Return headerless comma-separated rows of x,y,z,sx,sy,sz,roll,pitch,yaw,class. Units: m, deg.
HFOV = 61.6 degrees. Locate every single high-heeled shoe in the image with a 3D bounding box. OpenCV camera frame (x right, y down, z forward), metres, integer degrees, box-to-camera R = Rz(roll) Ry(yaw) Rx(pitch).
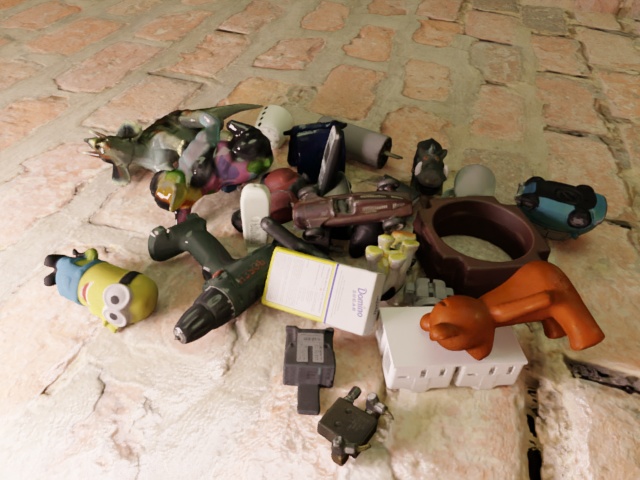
0.120,-0.044,1.035,0.086,0.145,0.248,32,15,10,high-heeled shoe

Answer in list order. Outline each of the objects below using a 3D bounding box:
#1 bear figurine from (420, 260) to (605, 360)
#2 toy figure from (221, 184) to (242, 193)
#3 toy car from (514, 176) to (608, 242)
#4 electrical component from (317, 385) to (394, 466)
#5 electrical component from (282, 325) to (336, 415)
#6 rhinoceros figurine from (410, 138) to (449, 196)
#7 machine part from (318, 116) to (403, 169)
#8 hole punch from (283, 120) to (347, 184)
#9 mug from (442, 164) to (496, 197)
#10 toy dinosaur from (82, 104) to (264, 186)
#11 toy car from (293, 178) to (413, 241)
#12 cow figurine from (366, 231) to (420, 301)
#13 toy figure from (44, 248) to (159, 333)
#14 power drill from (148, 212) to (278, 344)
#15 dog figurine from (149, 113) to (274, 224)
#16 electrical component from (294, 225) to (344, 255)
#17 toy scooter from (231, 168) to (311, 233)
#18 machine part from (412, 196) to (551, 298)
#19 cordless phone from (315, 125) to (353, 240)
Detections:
0.243,0.112,0.713,0.196,0.132,0.120,-29,0,-2,bear figurine
-0.159,-0.151,1.121,0.064,0.057,0.154,-16,24,42,toy figure
0.449,-0.049,1.022,0.162,0.102,0.109,15,42,18,toy car
0.043,0.231,0.678,0.078,0.045,0.102,33,47,28,electrical component
-0.016,0.176,0.740,0.075,0.047,0.119,5,37,1,electrical component
0.232,-0.151,1.119,0.073,0.112,0.190,12,32,4,rhinoceros figurine
0.072,-0.221,1.213,0.243,0.079,0.079,23,42,20,machine part
-0.004,-0.182,1.134,0.142,0.115,0.092,-9,49,-16,hole punch
0.296,-0.092,1.076,0.110,0.080,0.107,-12,26,24,mug
-0.306,-0.218,1.136,0.192,0.131,0.405,24,40,20,toy dinosaur
0.054,-0.053,0.899,0.202,0.053,0.089,-6,70,5,toy car
0.123,0.042,0.897,0.068,0.098,0.167,15,21,20,cow figurine
-0.331,0.066,0.815,0.180,0.082,0.089,20,43,21,toy figure
-0.185,0.047,0.855,0.208,0.085,0.232,30,44,33,power drill
-0.203,-0.114,0.995,0.192,0.108,0.219,17,62,5,dog figurine
-0.002,-0.003,0.946,0.094,0.063,0.021,12,39,6,electrical component
-0.072,-0.079,0.999,0.135,0.075,0.184,-8,32,39,toy scooter
0.275,0.012,0.942,0.201,0.087,0.201,-5,40,-10,machine part
0.026,-0.102,0.978,0.089,0.184,0.147,4,39,-8,cordless phone
